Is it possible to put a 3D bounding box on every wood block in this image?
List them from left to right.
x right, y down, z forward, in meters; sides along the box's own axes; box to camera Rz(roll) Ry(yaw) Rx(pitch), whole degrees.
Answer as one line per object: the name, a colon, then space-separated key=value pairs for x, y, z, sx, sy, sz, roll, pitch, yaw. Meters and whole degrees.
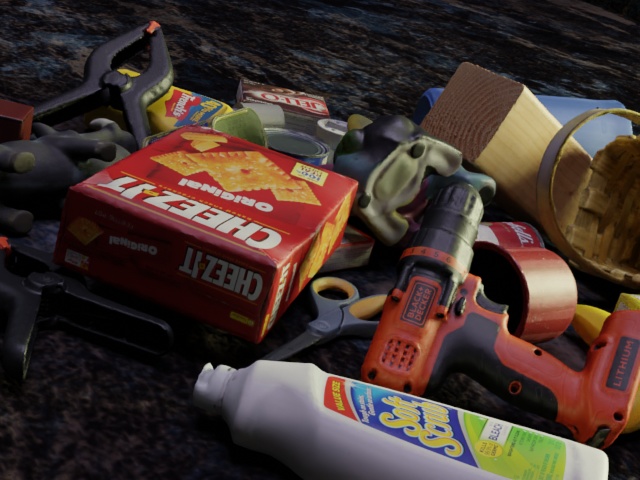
wood block: x=0.204 y=-0.084 z=1.099 sx=0.205 sy=0.090 sz=0.091 roll=34 pitch=1 yaw=-44

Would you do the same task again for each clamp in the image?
clamp: x=-0.196 y=0.046 z=0.734 sx=0.172 sy=0.039 sz=0.120 roll=25 pitch=18 yaw=36
clamp: x=-0.202 y=-0.147 z=1.102 sx=0.164 sy=0.036 sz=0.209 roll=23 pitch=53 yaw=11

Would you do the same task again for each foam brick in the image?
foam brick: x=-0.317 y=-0.105 z=1.011 sx=0.078 sy=0.051 sz=0.053 roll=12 pitch=21 yaw=-5

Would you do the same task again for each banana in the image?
banana: x=0.238 y=0.102 z=0.860 sx=0.069 sy=0.037 sz=0.198 roll=0 pitch=22 yaw=-4

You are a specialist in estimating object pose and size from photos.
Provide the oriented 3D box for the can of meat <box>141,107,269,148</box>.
can of meat: x=-0.110 y=-0.090 z=1.040 sx=0.084 sy=0.057 sz=0.102 roll=-14 pitch=8 yaw=28

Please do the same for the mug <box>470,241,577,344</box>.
mug: x=0.148 y=0.049 z=0.883 sx=0.081 sy=0.093 sz=0.117 roll=-1 pitch=-11 yaw=-43

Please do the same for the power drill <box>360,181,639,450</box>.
power drill: x=0.141 y=0.058 z=0.773 sx=0.188 sy=0.057 sz=0.184 roll=20 pitch=65 yaw=10

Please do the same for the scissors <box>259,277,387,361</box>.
scissors: x=-0.009 y=0.062 z=0.834 sx=0.201 sy=0.016 sz=0.096 roll=-9 pitch=29 yaw=-44

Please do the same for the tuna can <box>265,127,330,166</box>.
tuna can: x=-0.035 y=-0.094 z=1.176 sx=0.086 sy=0.034 sz=0.086 roll=12 pitch=21 yaw=-5

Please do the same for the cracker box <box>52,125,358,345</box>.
cracker box: x=-0.078 y=-0.017 z=0.827 sx=0.164 sy=0.072 sz=0.213 roll=20 pitch=23 yaw=10

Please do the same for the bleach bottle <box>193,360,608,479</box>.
bleach bottle: x=0.040 y=0.128 z=0.640 sx=0.251 sy=0.068 sz=0.102 roll=17 pitch=20 yaw=13

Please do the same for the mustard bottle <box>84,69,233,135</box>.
mustard bottle: x=-0.151 y=-0.127 z=1.153 sx=0.192 sy=0.058 sz=0.096 roll=20 pitch=34 yaw=14

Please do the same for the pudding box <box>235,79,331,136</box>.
pudding box: x=-0.047 y=-0.160 z=1.324 sx=0.113 sy=0.039 sz=0.090 roll=9 pitch=23 yaw=-11

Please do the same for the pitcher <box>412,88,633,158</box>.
pitcher: x=0.235 y=-0.105 z=1.263 sx=0.242 sy=0.145 sz=0.149 roll=5 pitch=11 yaw=-11

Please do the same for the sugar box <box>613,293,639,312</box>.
sugar box: x=0.354 y=0.090 z=0.944 sx=0.176 sy=0.048 sz=0.093 roll=9 pitch=22 yaw=-22

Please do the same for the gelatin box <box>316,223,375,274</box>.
gelatin box: x=-0.006 y=0.001 z=0.966 sx=0.073 sy=0.030 sz=0.089 roll=32 pitch=27 yaw=36

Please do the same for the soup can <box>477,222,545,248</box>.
soup can: x=0.143 y=0.017 z=0.965 sx=0.102 sy=0.068 sz=0.069 roll=-1 pitch=26 yaw=-30
